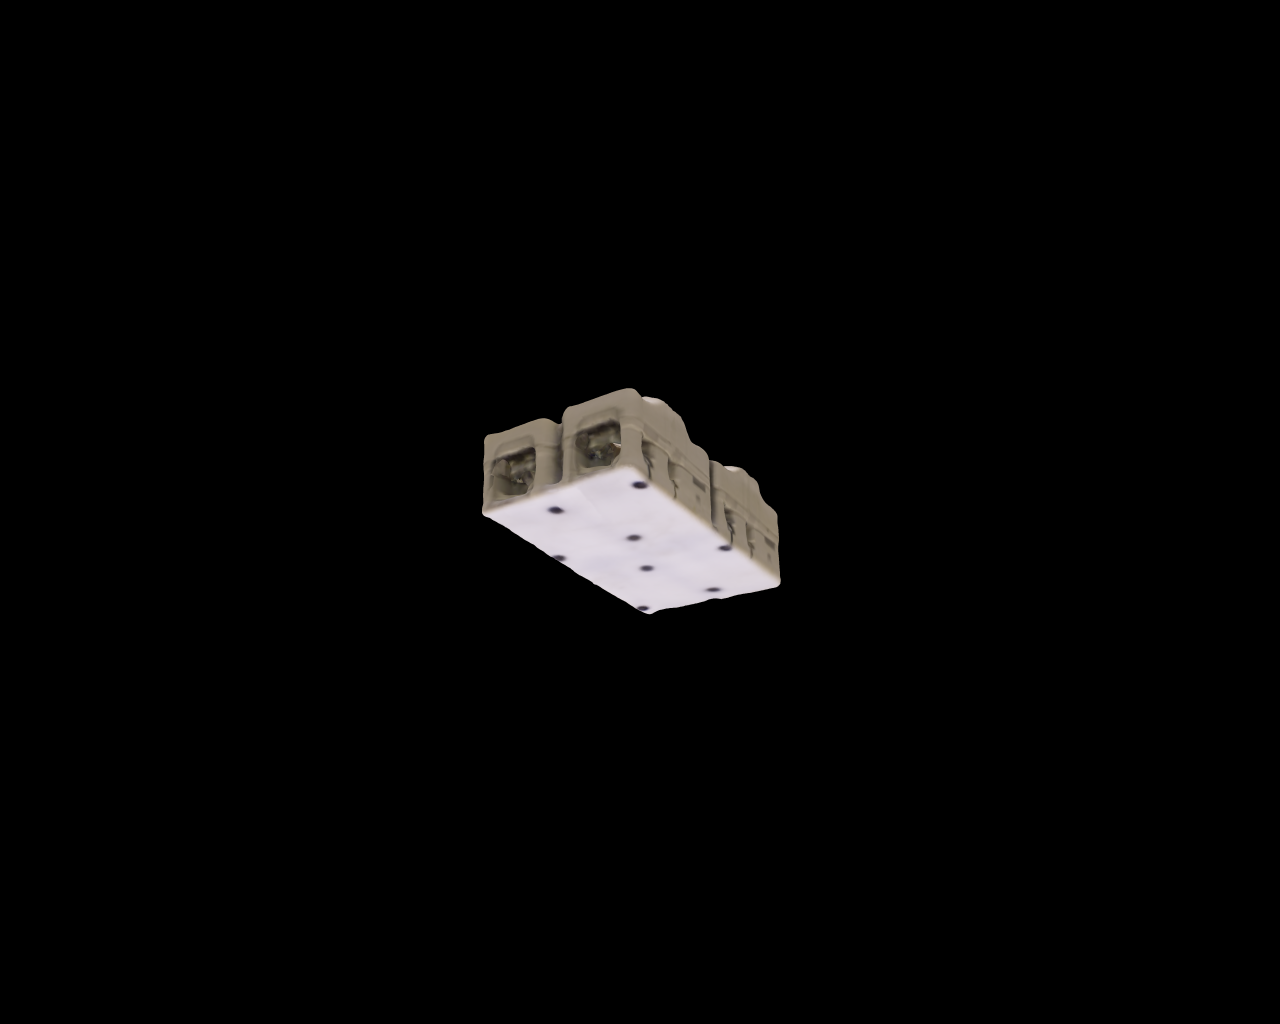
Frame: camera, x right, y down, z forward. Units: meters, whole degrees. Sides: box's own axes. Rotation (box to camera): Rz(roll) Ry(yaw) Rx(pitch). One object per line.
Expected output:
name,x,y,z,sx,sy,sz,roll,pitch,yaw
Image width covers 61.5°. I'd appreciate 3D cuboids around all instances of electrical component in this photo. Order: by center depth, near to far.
electrical component,0.001,-0.003,0.650,0.105,0.060,0.186,-16,-30,28
